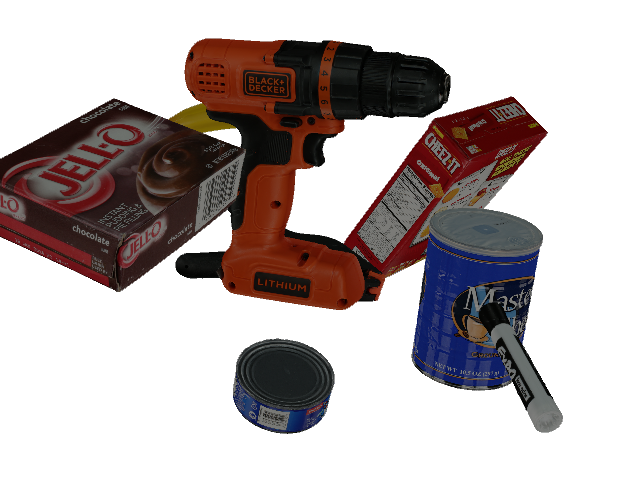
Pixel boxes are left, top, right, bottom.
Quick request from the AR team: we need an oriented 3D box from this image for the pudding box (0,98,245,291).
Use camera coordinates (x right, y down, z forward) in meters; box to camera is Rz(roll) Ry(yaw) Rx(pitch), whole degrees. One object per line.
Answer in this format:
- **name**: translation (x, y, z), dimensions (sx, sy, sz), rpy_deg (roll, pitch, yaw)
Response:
- **pudding box**: translation (-0.106, -0.028, 0.553), dimensions (0.090, 0.039, 0.113), rpy_deg (23, 34, 19)

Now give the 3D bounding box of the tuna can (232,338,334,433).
- **tuna can**: translation (-0.033, 0.126, 0.923), dimensions (0.086, 0.034, 0.086), rpy_deg (8, 36, -6)

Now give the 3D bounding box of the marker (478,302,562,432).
- **marker**: translation (0.132, 0.081, 0.716), dimensions (0.020, 0.020, 0.121), rpy_deg (0, 33, -12)

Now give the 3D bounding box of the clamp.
- **clamp**: translation (-0.039, 0.021, 1.108), dimensions (0.210, 0.036, 0.164), rpy_deg (23, 34, 10)

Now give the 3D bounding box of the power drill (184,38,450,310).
- **power drill**: translation (-0.004, -0.048, 0.750), dimensions (0.185, 0.188, 0.057), rpy_deg (8, 22, 17)

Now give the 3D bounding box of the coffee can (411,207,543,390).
- **coffee can**: translation (0.143, 0.053, 0.990), dimensions (0.103, 0.140, 0.103), rpy_deg (5, 22, -2)

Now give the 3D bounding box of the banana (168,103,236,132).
- **banana**: translation (-0.084, -0.141, 1.249), dimensions (0.198, 0.037, 0.069), rpy_deg (8, 41, 18)

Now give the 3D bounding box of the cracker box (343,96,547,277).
- **cracker box**: translation (0.140, -0.060, 1.233), dimensions (0.163, 0.072, 0.214), rpy_deg (-22, -25, -46)
